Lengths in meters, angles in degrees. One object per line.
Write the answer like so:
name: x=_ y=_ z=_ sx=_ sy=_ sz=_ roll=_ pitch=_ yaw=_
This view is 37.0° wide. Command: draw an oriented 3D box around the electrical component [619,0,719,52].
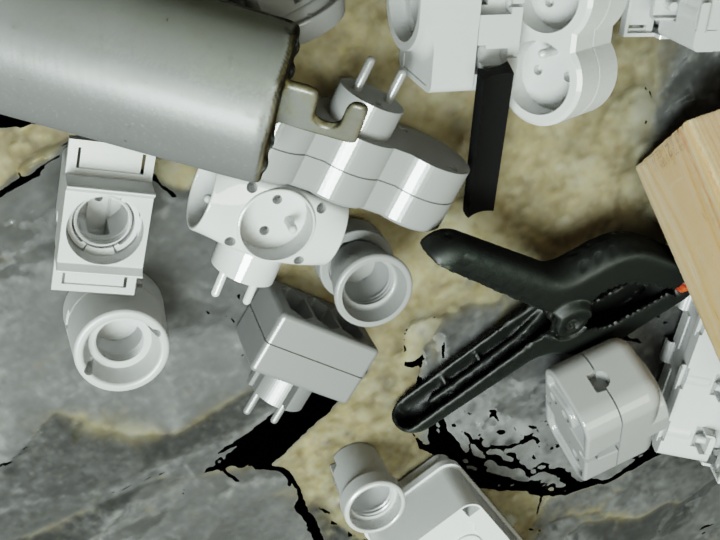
electrical component: x=0.191 y=-0.182 z=0.572 sx=0.079 sy=0.063 sz=0.121 roll=-5 pitch=118 yaw=-17

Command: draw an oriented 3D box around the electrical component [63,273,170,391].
electrical component: x=-0.131 y=0.033 z=0.583 sx=0.055 sy=0.047 sz=0.055 roll=-8 pitch=119 yaw=-15

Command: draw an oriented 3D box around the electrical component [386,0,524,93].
electrical component: x=0.048 y=-0.141 z=0.552 sx=0.056 sy=0.050 sz=0.089 roll=-6 pitch=118 yaw=-17

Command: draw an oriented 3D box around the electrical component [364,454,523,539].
electrical component: x=0.062 y=0.188 z=0.725 sx=0.078 sy=0.057 sz=0.113 roll=-37 pitch=122 yaw=3

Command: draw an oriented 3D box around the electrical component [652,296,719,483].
electrical component: x=0.236 y=0.067 z=0.713 sx=0.063 sy=0.078 sz=0.121 roll=11 pitch=113 yaw=-3

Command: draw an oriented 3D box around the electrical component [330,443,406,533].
electrical component: x=0.003 y=0.137 z=0.685 sx=0.040 sy=0.046 sz=0.040 roll=-8 pitch=119 yaw=-15

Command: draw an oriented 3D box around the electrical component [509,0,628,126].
electrical component: x=0.119 y=-0.150 z=0.571 sx=0.074 sy=0.052 sz=0.138 roll=-24 pitch=125 yaw=-44

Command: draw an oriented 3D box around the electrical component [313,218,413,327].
electrical component: x=0.000 y=0.000 z=0.606 sx=0.045 sy=0.055 sz=0.045 roll=-8 pitch=118 yaw=-15

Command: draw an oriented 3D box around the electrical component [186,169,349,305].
electrical component: x=-0.057 y=-0.017 z=0.585 sx=0.077 sy=0.044 sz=0.079 roll=16 pitch=111 yaw=-25

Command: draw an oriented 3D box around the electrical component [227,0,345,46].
electrical component: x=-0.041 y=-0.142 z=0.516 sx=0.078 sy=0.058 sz=0.057 roll=-34 pitch=125 yaw=-18

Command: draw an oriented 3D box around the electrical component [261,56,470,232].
electrical component: x=-0.001 y=-0.076 z=0.564 sx=0.138 sy=0.052 sz=0.073 roll=17 pitch=115 yaw=-25

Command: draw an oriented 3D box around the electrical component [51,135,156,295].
electrical component: x=-0.131 y=-0.031 z=0.540 sx=0.042 sy=0.063 sz=0.081 roll=5 pitch=115 yaw=-22

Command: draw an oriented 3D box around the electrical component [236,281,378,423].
electrical component: x=-0.041 y=0.056 z=0.626 sx=0.066 sy=0.047 sz=0.076 roll=23 pitch=107 yaw=-27

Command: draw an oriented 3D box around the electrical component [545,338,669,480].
electrical component: x=0.158 y=0.088 z=0.692 sx=0.059 sy=0.053 sz=0.095 roll=-25 pitch=148 yaw=-5
